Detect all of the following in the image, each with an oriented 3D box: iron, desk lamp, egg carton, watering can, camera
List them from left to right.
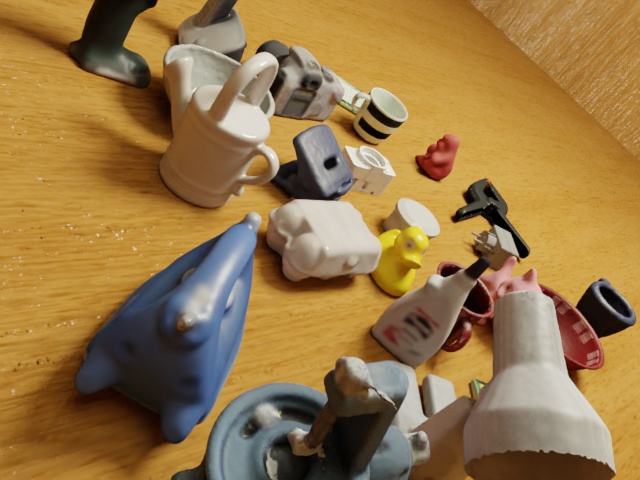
[{"bbox_3d":[-0.101,0.042,0.521,0.119,0.141,0.258,32,34,-8],"label":"iron"},{"bbox_3d":[-0.116,-0.143,0.678,0.173,0.194,0.101,29,35,-13],"label":"watering can"},{"bbox_3d":[-0.043,-0.291,1.002,0.144,0.100,0.136,-3,51,-44],"label":"camera"},{"bbox_3d":[0.007,0.003,0.729,0.151,0.069,0.107,-2,50,-43],"label":"egg carton"},{"bbox_3d":[0.159,0.161,0.553,0.118,0.213,0.203,23,36,-20],"label":"desk lamp"}]

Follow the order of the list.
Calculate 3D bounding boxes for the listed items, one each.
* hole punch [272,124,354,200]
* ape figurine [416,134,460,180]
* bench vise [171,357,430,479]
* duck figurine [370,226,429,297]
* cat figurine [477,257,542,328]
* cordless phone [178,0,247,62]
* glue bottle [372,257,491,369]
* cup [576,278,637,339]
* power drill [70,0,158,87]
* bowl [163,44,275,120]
[{"bbox_3d":[0.001,-0.104,0.831,0.101,0.091,0.109,42,34,7],"label":"hole punch"},{"bbox_3d":[0.237,-0.169,1.121,0.076,0.092,0.078,43,34,9],"label":"ape figurine"},{"bbox_3d":[0.011,0.144,0.433,0.208,0.219,0.121,-9,55,-47],"label":"bench vise"},{"bbox_3d":[0.116,0.015,0.799,0.078,0.086,0.104,23,37,-20],"label":"duck figurine"},{"bbox_3d":[0.284,0.078,0.850,0.067,0.117,0.128,27,35,-15],"label":"cat figurine"},{"bbox_3d":[-0.151,-0.362,0.911,0.094,0.185,0.147,11,42,-34],"label":"cordless phone"},{"bbox_3d":[0.136,0.077,0.668,0.078,0.173,0.037,39,34,2],"label":"glue bottle"},{"bbox_3d":[0.471,0.124,0.986,0.092,0.095,0.118,32,34,-8],"label":"cup"},{"bbox_3d":[-0.237,-0.314,0.756,0.230,0.208,0.075,11,42,-34],"label":"power drill"},{"bbox_3d":[-0.152,-0.199,0.817,0.168,0.074,0.167,24,36,-19],"label":"bowl"}]
